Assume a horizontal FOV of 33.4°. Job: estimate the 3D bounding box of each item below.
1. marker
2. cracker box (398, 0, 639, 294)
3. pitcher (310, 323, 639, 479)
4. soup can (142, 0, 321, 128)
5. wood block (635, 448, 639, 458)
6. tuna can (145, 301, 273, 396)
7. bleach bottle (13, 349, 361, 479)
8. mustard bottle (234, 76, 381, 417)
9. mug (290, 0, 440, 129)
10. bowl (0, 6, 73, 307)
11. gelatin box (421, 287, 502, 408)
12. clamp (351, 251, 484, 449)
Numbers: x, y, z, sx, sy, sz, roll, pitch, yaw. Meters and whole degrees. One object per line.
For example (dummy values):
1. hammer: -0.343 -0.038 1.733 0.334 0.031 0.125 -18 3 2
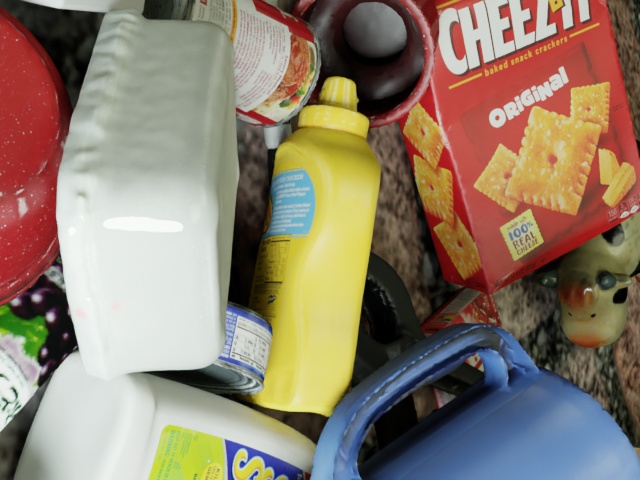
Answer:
1. marker: -0.029 -0.089 0.657 0.020 0.020 0.121 -12 97 -50
2. cracker box: 0.144 -0.091 0.780 0.164 0.072 0.213 -25 110 -22
3. pitcher: 0.047 0.161 0.560 0.242 0.149 0.145 -24 147 -33
4. soup can: -0.057 -0.108 0.586 0.102 0.069 0.068 17 75 -48
5. wood block: 0.216 0.266 0.872 0.205 0.090 0.091 -39 116 -44
6. tuna can: -0.068 0.053 0.549 0.086 0.086 0.033 30 62 -45
7. bleach bottle: -0.043 0.132 0.585 0.250 0.068 0.102 23 88 -49
8. mustard bottle: -0.004 0.001 0.609 0.058 0.096 0.191 11 83 -20
9. mug: 0.026 -0.115 0.670 0.081 0.093 0.117 -61 173 -63
10. bowl: -0.160 -0.049 0.435 0.161 0.055 0.162 15 65 -35
11. gelatin box: 0.113 0.090 0.805 0.073 0.030 0.089 -35 114 -45
12. clamp: 0.052 0.075 0.701 0.210 0.036 0.164 61 36 -8
